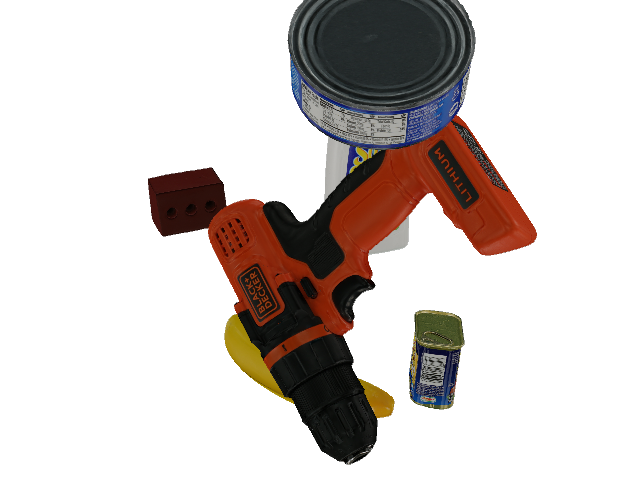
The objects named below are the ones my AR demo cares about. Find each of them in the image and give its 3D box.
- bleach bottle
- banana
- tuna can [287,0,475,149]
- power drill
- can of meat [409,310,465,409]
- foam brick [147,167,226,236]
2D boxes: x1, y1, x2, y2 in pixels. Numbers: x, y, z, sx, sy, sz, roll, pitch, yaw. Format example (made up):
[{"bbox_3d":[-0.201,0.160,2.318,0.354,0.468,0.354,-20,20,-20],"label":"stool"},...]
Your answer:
[{"bbox_3d":[0.047,-0.110,1.169,0.102,0.251,0.068,-7,25,-9],"label":"bleach bottle"},{"bbox_3d":[-0.025,0.097,0.858,0.069,0.037,0.198,-21,32,-28],"label":"banana"},{"bbox_3d":[0.028,-0.085,0.500,0.086,0.086,0.034,0,-33,1],"label":"tuna can"},{"bbox_3d":[0.034,0.019,0.656,0.188,0.184,0.057,-35,-17,18],"label":"power drill"},{"bbox_3d":[0.136,0.142,1.273,0.057,0.084,0.102,7,19,2],"label":"can of meat"},{"bbox_3d":[-0.149,-0.044,1.194,0.078,0.053,0.051,-12,29,-14],"label":"foam brick"}]
